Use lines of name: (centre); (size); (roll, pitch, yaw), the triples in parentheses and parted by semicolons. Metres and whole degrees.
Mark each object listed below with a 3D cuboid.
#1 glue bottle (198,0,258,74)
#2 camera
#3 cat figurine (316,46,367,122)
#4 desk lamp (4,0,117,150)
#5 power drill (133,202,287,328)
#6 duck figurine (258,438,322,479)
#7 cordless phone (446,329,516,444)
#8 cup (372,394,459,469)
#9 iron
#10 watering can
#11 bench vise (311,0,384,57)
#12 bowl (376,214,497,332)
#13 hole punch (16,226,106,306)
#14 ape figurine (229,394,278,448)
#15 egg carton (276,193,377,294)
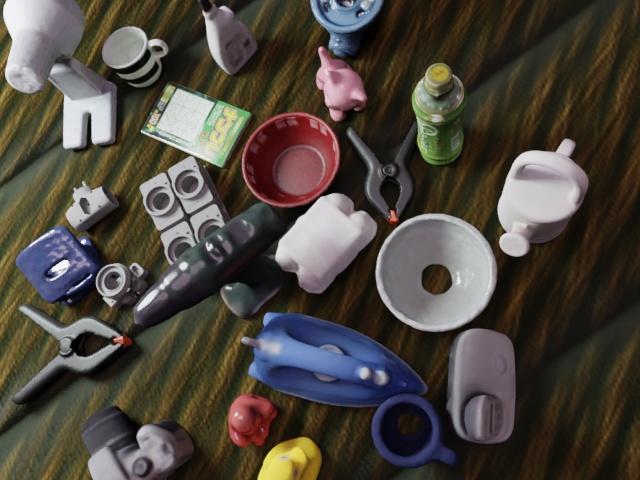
glue bottle: (-0.160, -0.347, 0.943); (0.037, 0.173, 0.078); (42, 87, 19)
camera: (-0.285, 0.307, 0.840); (0.143, 0.101, 0.136); (-39, 71, 1)
cat figurine: (0.030, -0.249, 0.906); (0.067, 0.118, 0.127); (-26, 72, 5)
desk lamp: (-0.438, -0.289, 0.967); (0.117, 0.214, 0.203); (-9, 74, 10)
power drill: (-0.132, 0.051, 0.816); (0.229, 0.209, 0.075); (-44, 71, -1)
duck figurine: (-0.050, 0.324, 0.793); (0.104, 0.086, 0.077); (-43, 71, -1)
cordless phone: (0.206, 0.183, 0.722); (0.094, 0.185, 0.147); (-1, 76, 12)
cup: (0.131, 0.259, 0.766); (0.117, 0.095, 0.092); (28, 83, 17)
iron: (0.019, 0.171, 0.788); (0.257, 0.142, 0.119); (11, 79, 15)
watering can: (0.295, -0.058, 0.760); (0.100, 0.194, 0.173); (6, 77, 14)
bench vise: (0.041, -0.428, 0.896); (0.121, 0.220, 0.207); (-1, 76, 12)
bowl: (0.166, 0.052, 0.823); (0.167, 0.075, 0.167); (-3, 75, 11)
hole punch: (-0.420, 0.043, 0.942); (0.108, 0.091, 0.101); (-37, 71, 1)
ape figurine: (-0.102, 0.256, 0.818); (0.078, 0.092, 0.076); (-30, 72, 3)
egg carton: (0.008, 0.003, 0.872); (0.107, 0.069, 0.150); (41, 87, 18)
